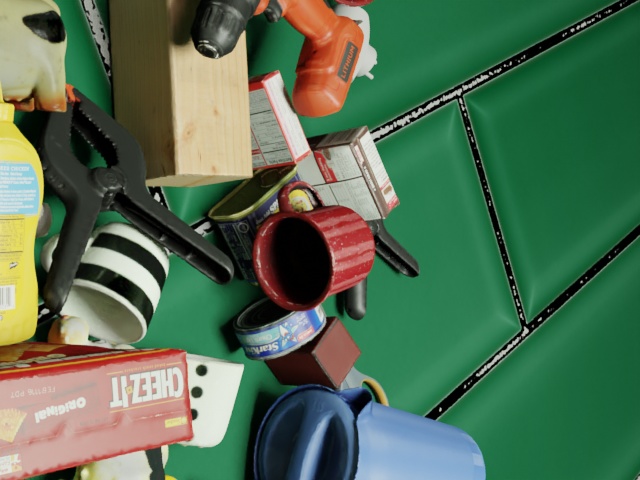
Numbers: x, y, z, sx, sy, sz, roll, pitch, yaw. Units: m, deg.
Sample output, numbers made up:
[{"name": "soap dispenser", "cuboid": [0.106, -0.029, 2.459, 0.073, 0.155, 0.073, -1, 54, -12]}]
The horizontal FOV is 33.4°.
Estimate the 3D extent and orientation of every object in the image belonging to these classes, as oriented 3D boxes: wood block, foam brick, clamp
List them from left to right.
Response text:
[{"name": "clamp", "cuboid": [-0.165, -0.036, 0.868, 0.164, 0.036, 0.210, -1, 58, -36]}, {"name": "wood block", "cuboid": [-0.125, -0.155, 0.952, 0.090, 0.091, 0.206, -2, 87, -47]}, {"name": "foam brick", "cuboid": [-0.011, 0.111, 1.059, 0.053, 0.078, 0.051, -53, 124, -33]}, {"name": "clamp", "cuboid": [0.040, -0.002, 1.152, 0.120, 0.039, 0.171, -47, 113, -44]}]

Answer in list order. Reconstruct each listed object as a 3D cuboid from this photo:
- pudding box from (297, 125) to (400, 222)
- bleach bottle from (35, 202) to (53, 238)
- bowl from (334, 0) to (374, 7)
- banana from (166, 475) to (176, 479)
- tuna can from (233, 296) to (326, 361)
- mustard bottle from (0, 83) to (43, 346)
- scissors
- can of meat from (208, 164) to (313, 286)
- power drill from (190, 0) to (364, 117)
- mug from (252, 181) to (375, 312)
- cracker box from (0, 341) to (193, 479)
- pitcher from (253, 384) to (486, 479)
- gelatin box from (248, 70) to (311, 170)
[{"name": "pudding box", "cuboid": [0.012, -0.059, 1.072, 0.039, 0.114, 0.090, -47, 120, -43]}, {"name": "bleach bottle", "cuboid": [-0.307, -0.015, 0.770, 0.250, 0.068, 0.102, 5, 86, -49]}, {"name": "bowl", "cuboid": [0.007, -0.323, 1.131, 0.161, 0.055, 0.162, 5, 82, -46]}, {"name": "banana", "cuboid": [-0.174, 0.265, 0.895, 0.069, 0.037, 0.197, 47, 57, -11]}, {"name": "tuna can", "cuboid": [-0.040, 0.079, 1.025, 0.086, 0.086, 0.034, -39, 113, -41]}, {"name": "mustard bottle", "cuboid": [-0.241, -0.022, 0.754, 0.096, 0.058, 0.191, -2, 98, -52]}, {"name": "scissors", "cuboid": [0.014, 0.143, 1.127, 0.201, 0.016, 0.096, 55, 51, -28]}, {"name": "can of meat", "cuboid": [-0.049, -0.016, 1.045, 0.102, 0.058, 0.084, -45, 120, -38]}, {"name": "power drill", "cuboid": [-0.035, -0.194, 0.949, 0.187, 0.057, 0.184, 49, 51, -47]}, {"name": "mug", "cuboid": [-0.007, 0.001, 0.989, 0.081, 0.093, 0.117, -17, 86, -53]}, {"name": "cracker box", "cuboid": [-0.218, 0.111, 0.739, 0.163, 0.214, 0.072, -4, 91, -46]}, {"name": "pitcher", "cuboid": [0.053, 0.235, 1.075, 0.242, 0.149, 0.145, 21, 65, -46]}, {"name": "gelatin box", "cuboid": [-0.056, -0.114, 1.033, 0.030, 0.073, 0.089, -40, 115, -42]}]
